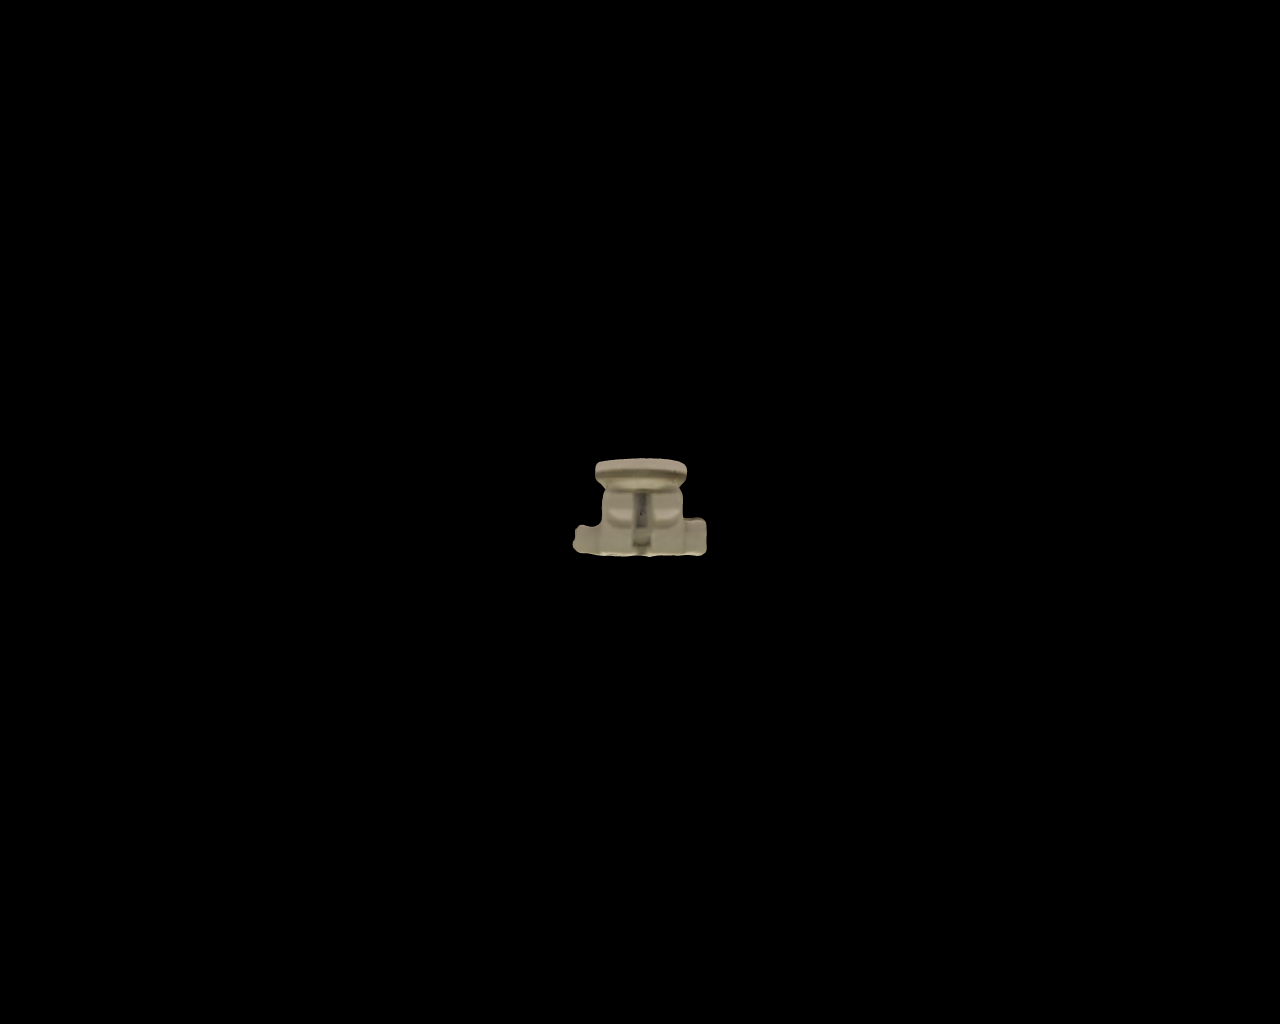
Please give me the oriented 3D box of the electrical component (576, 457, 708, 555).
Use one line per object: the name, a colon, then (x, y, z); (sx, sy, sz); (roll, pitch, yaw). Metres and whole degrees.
electrical component: (0.001, -0.003, 0.650); (0.078, 0.057, 0.058); (0, -4, -2)
